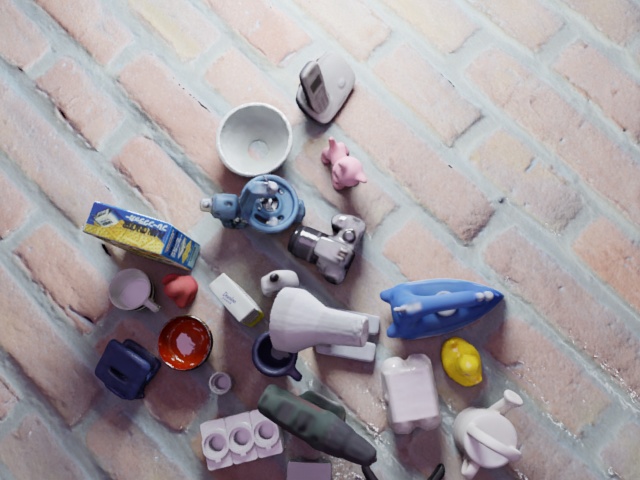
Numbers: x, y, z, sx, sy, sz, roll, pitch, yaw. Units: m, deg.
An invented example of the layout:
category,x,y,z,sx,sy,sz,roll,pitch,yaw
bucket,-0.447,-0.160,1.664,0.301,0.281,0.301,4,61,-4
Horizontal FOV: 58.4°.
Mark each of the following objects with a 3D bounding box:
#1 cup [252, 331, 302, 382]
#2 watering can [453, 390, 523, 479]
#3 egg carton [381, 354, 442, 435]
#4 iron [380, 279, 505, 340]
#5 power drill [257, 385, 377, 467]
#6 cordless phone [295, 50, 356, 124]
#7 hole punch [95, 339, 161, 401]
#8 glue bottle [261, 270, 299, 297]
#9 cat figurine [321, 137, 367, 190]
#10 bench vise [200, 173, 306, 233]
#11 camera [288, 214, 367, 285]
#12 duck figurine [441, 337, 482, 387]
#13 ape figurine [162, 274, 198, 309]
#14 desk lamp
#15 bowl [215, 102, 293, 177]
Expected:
category,x,y,z,sx,sy,sz,roll,pitch,yaw
cup,-0.076,0.237,1.149,0.117,0.095,0.092,43,84,9
watering can,0.314,0.361,1.061,0.101,0.194,0.173,9,80,4
egg carton,0.179,0.306,1.140,0.107,0.069,0.150,-10,79,0
iron,0.254,0.125,1.134,0.258,0.141,0.118,-10,79,0
power drill,-0.002,0.340,1.069,0.229,0.208,0.076,25,81,7
cordless phone,0.009,-0.343,1.209,0.094,0.185,0.148,30,82,8
hole punch,-0.393,0.264,1.158,0.108,0.091,0.101,33,82,8
glue bottle,-0.085,0.083,1.138,0.078,0.173,0.037,-19,79,-1
cat figurine,0.049,-0.160,1.207,0.067,0.118,0.128,-25,79,-2
bench vise,-0.138,-0.065,1.145,0.207,0.220,0.121,-18,79,-1
camera,0.011,0.004,1.187,0.136,0.101,0.143,23,81,6
duck figurine,0.287,0.242,1.139,0.077,0.086,0.104,-28,79,-3
ape figurine,-0.295,0.102,1.184,0.076,0.092,0.078,-14,79,0
desk lamp,0.015,0.167,1.099,0.203,0.213,0.118,9,80,4
bowl,-0.138,-0.209,1.245,0.167,0.075,0.167,0,79,2
